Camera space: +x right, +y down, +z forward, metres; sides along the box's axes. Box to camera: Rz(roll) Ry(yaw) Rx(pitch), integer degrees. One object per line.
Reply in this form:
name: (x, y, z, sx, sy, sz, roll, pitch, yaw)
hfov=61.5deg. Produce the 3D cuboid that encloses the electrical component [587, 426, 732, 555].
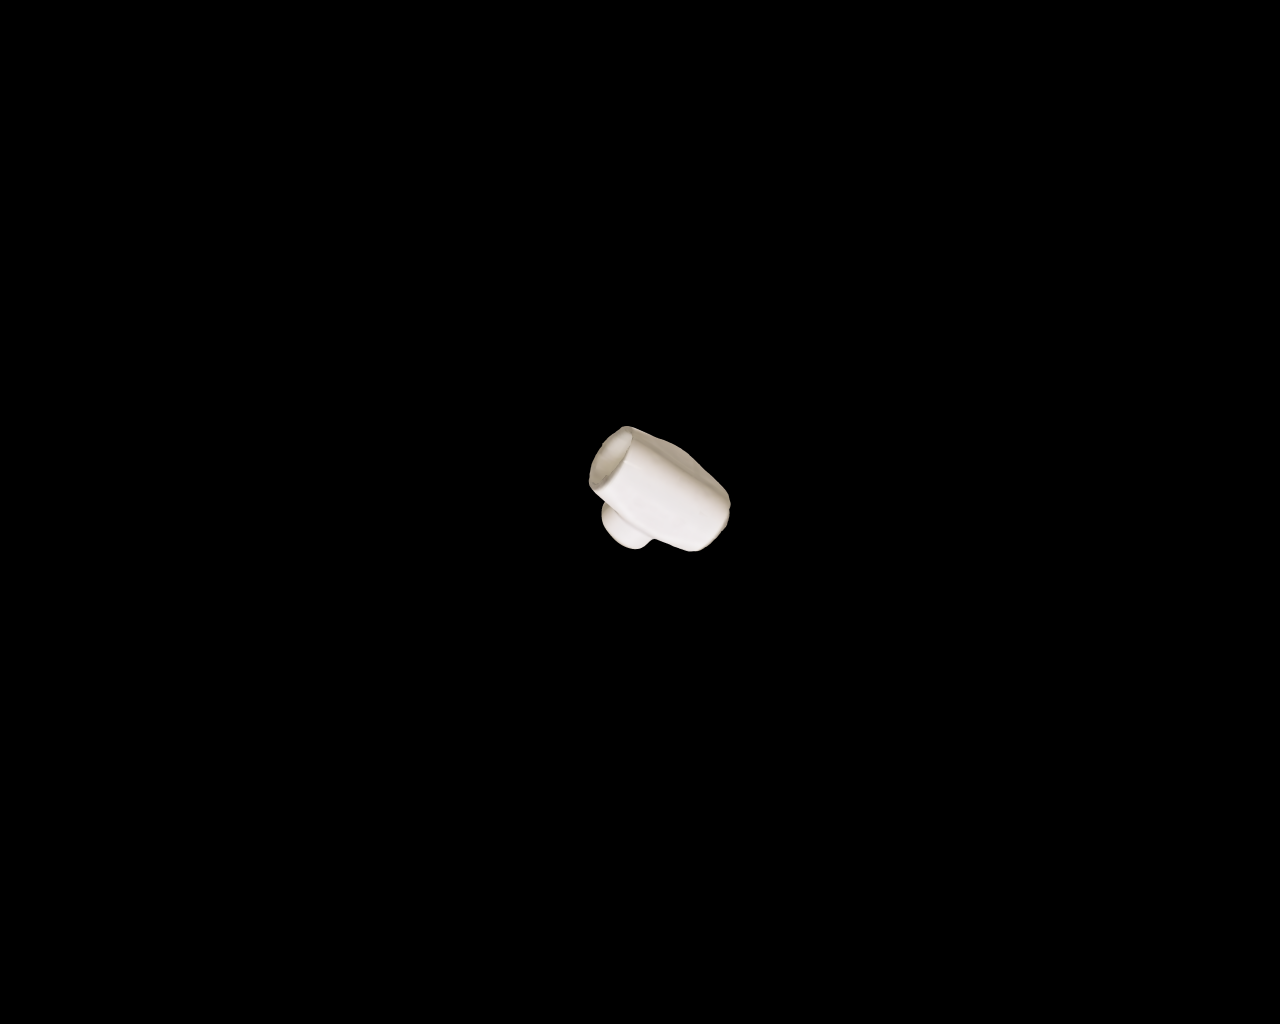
electrical component: (0.001, -0.003, 0.650, 0.077, 0.044, 0.079, 33, -58, -24)
